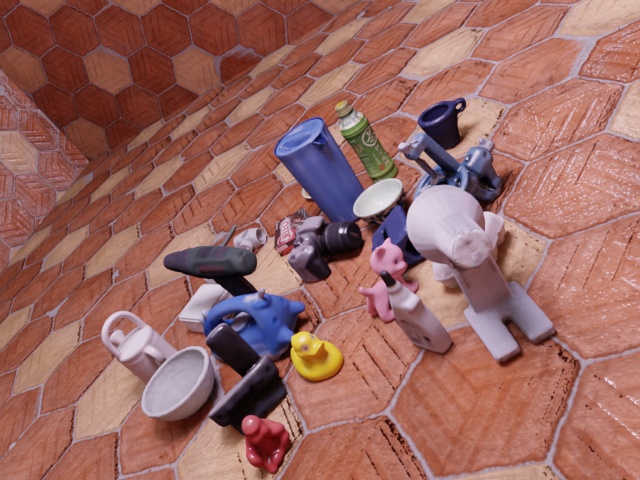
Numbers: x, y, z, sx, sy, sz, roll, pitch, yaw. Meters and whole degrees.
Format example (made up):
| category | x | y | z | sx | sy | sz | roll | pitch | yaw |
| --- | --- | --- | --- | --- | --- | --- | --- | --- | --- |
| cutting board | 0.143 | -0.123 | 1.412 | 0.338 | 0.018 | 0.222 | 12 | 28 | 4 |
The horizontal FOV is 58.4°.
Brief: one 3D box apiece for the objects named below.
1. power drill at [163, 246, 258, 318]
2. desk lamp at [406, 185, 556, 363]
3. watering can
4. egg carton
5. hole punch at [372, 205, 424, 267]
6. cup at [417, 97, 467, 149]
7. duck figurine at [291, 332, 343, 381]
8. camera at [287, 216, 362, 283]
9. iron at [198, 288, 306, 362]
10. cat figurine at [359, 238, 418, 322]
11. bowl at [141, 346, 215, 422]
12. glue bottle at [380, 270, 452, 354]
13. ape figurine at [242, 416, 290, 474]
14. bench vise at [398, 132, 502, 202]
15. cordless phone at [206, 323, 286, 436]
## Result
| category | x | y | z | sx | sy | sz | roll | pitch | yaw |
| --- | --- | --- | --- | --- | --- | --- | --- | --- | --- |
| power drill | -0.208 | 0.092 | 1.247 | 0.228 | 0.209 | 0.076 | -13 | 38 | 36 |
| desk lamp | 0.230 | 0.036 | 0.854 | 0.118 | 0.214 | 0.203 | -34 | 30 | 6 |
| watering can | -0.407 | 0.238 | 1.268 | 0.172 | 0.194 | 0.101 | -18 | 35 | 30 |
| egg carton | 0.259 | 0.016 | 0.997 | 0.107 | 0.070 | 0.150 | -6 | 42 | 42 |
| hole punch | 0.144 | 0.002 | 1.117 | 0.101 | 0.091 | 0.108 | -30 | 30 | 13 |
| cup | 0.297 | -0.268 | 1.329 | 0.117 | 0.095 | 0.091 | -32 | 30 | 10 |
| duck figurine | -0.020 | 0.198 | 1.022 | 0.104 | 0.086 | 0.077 | -3 | 44 | 45 |
| camera | 0.011 | 0.004 | 1.245 | 0.136 | 0.101 | 0.143 | -11 | 39 | 38 |
| iron | -0.164 | 0.169 | 1.159 | 0.257 | 0.142 | 0.118 | -19 | 35 | 29 |
| cat figurine | 0.116 | 0.063 | 1.035 | 0.128 | 0.118 | 0.067 | -50 | 32 | -21 |
| bowl | -0.272 | 0.302 | 1.156 | 0.167 | 0.075 | 0.167 | -27 | 31 | 18 |
| glue bottle | 0.139 | 0.107 | 0.891 | 0.037 | 0.173 | 0.077 | -50 | 32 | -21 |
| ape figurine | -0.094 | 0.319 | 0.925 | 0.078 | 0.092 | 0.076 | -36 | 30 | 3 |
| bench vise | 0.235 | -0.134 | 1.081 | 0.121 | 0.220 | 0.208 | 1 | 47 | 47 |
| cordless phone | -0.161 | 0.241 | 1.012 | 0.148 | 0.185 | 0.093 | -47 | 31 | -16 |
